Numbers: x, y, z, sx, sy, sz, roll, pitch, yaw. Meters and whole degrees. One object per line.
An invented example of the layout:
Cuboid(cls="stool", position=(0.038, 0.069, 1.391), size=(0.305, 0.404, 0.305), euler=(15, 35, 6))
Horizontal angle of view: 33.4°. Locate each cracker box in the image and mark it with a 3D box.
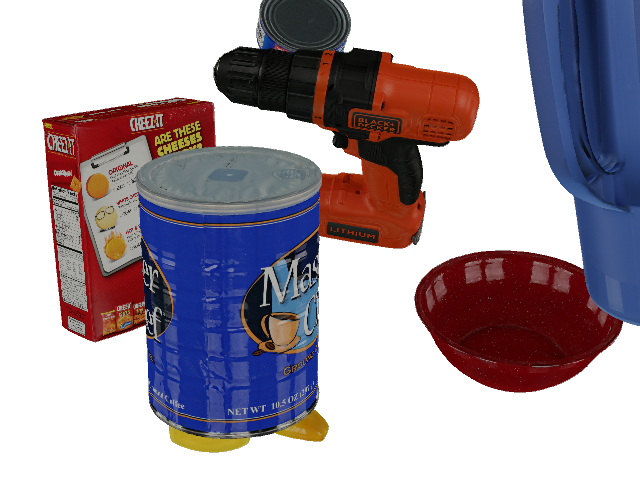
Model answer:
Cuboid(cls="cracker box", position=(-0.183, -0.025, 1.063), size=(0.163, 0.214, 0.072), euler=(-17, 22, -42))

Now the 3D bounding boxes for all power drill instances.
Cuboid(cls="power drill", position=(0.016, -0.068, 0.794), size=(0.184, 0.057, 0.188), euler=(11, -28, 6))

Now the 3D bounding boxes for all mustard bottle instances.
Cuboid(cls="mustard bottle", position=(-0.128, 0.184, 1.322), size=(0.096, 0.058, 0.191), euler=(0, 26, 1))

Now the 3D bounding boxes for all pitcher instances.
Cuboid(cls="pitcher", position=(0.182, -0.075, 0.565), size=(0.149, 0.243, 0.145), euler=(-7, 22, 7))

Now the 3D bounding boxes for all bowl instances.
Cuboid(cls="bowl", position=(0.154, 0.071, 0.848), size=(0.162, 0.055, 0.162), euler=(0, 31, 0))

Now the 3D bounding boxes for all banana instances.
Cuboid(cls="banana", position=(-0.065, 0.102, 0.854), size=(0.069, 0.037, 0.198), euler=(-10, 30, -24))

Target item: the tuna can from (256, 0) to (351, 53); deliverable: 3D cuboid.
Cuboid(cls="tuna can", position=(-0.017, -0.196, 0.993), size=(0.086, 0.086, 0.034), euler=(0, -31, -12))

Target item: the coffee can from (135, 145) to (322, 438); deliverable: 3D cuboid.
Cuboid(cls="coffee can", position=(-0.051, 0.027, 0.613), size=(0.103, 0.140, 0.103), euler=(0, 21, 0))
